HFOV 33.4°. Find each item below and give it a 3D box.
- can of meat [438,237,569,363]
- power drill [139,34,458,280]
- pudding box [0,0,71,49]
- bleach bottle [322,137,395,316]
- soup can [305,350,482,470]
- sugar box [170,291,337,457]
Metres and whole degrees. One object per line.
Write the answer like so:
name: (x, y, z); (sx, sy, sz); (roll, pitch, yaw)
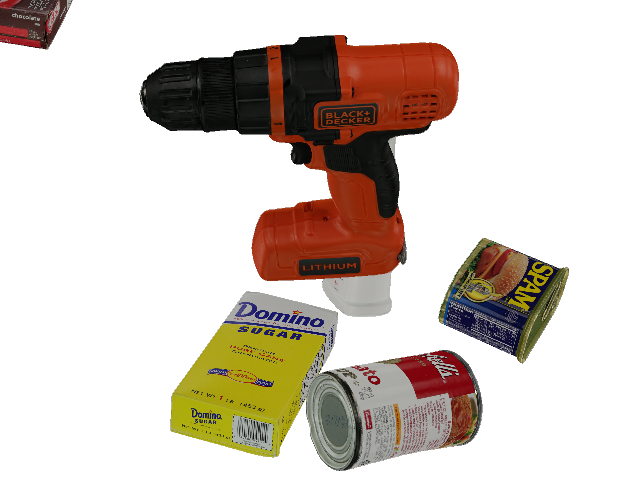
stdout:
can of meat: (0.166, 0.051, 0.967); (0.084, 0.057, 0.102); (23, 44, 20)
power drill: (-0.011, -0.047, 0.673); (0.184, 0.057, 0.188); (-2, -35, -1)
pudding box: (-0.254, -0.202, 0.873); (0.090, 0.039, 0.113); (9, 36, -4)
bleach bottle: (0.053, -0.045, 1.236); (0.068, 0.251, 0.103); (-2, 22, -21)
soup can: (0.049, 0.115, 0.729); (0.102, 0.068, 0.069); (-6, 3, -30)
sugar box: (-0.052, 0.109, 0.917); (0.093, 0.048, 0.176); (13, 31, 11)
